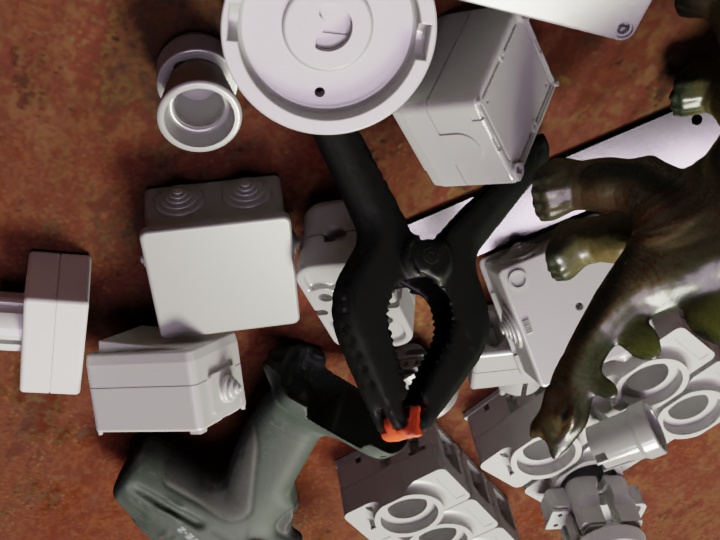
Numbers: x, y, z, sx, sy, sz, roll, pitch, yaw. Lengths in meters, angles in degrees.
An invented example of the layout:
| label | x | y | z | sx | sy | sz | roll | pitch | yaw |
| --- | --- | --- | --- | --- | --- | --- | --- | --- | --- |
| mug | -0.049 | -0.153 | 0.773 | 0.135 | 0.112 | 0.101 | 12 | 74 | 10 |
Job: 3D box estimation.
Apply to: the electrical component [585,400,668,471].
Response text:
| label | x | y | z | sx | sy | sz | roll | pitch | yaw |
| --- | --- | --- | --- | --- | --- | --- | --- | --- | --- |
| electrical component | 0.188 | 0.119 | 0.762 | 0.046 | 0.040 | 0.040 | -26 | 132 | 21 |

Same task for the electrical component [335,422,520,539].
| label | x | y | z | sx | sy | sz | roll | pitch | yaw |
| --- | --- | --- | --- | --- | --- | --- | --- | --- | --- |
| electrical component | 0.059 | 0.197 | 0.875 | 0.089 | 0.061 | 0.150 | -29 | 131 | 15 |

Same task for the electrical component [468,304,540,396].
| label | x | y | z | sx | sy | sz | roll | pitch | yaw |
| --- | --- | --- | --- | --- | --- | --- | --- | --- | --- |
| electrical component | 0.115 | 0.065 | 0.777 | 0.083 | 0.047 | 0.075 | -6 | 135 | -6 |

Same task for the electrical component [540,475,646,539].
| label | x | y | z | sx | sy | sz | roll | pitch | yaw |
| --- | --- | --- | --- | --- | --- | --- | --- | --- | --- |
| electrical component | 0.183 | 0.196 | 0.817 | 0.078 | 0.057 | 0.058 | 1 | 131 | -12 |

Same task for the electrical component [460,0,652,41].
| label | x | y | z | sx | sy | sz | roll | pitch | yaw |
| --- | --- | --- | --- | --- | --- | --- | --- | --- | --- |
| electrical component | 0.108 | -0.184 | 0.544 | 0.109 | 0.056 | 0.108 | 9 | 129 | -19 |

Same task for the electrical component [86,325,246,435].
| label | x | y | z | sx | sy | sz | roll | pitch | yaw |
| --- | --- | --- | --- | --- | --- | --- | --- | --- | --- |
| electrical component | -0.120 | 0.069 | 0.697 | 0.096 | 0.062 | 0.061 | -4 | 97 | 23 |

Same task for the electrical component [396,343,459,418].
| label | x | y | z | sx | sy | sz | roll | pitch | yaw |
| --- | --- | --- | --- | --- | --- | --- | --- | --- | --- |
| electrical component | 0.044 | 0.081 | 0.783 | 0.040 | 0.040 | 0.046 | -29 | 125 | 15 |

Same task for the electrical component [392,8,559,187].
| label | x | y | z | sx | sy | sz | roll | pitch | yaw |
| --- | --- | --- | --- | --- | --- | --- | --- | --- | --- |
| electrical component | 0.064 | -0.100 | 0.595 | 0.061 | 0.096 | 0.061 | 0 | 140 | 35 |

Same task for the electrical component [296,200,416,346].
| label | x | y | z | sx | sy | sz | roll | pitch | yaw |
| --- | --- | --- | --- | --- | --- | --- | --- | --- | --- |
| electrical component | 0.000 | 0.000 | 0.677 | 0.054 | 0.059 | 0.095 | -6 | 143 | 17 |

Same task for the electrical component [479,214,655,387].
| label | x | y | z | sx | sy | sz | roll | pitch | yaw |
| --- | --- | --- | --- | --- | --- | --- | --- | --- | --- |
| electrical component | 0.137 | 0.020 | 0.705 | 0.100 | 0.048 | 0.099 | -22 | 98 | -2 |

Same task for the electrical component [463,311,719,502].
| label | x | y | z | sx | sy | sz | roll | pitch | yaw |
| --- | --- | --- | --- | --- | --- | --- | --- | --- | --- |
| electrical component | 0.187 | 0.103 | 0.816 | 0.186 | 0.060 | 0.105 | -40 | 127 | 23 |

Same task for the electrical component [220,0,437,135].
| label | x | y | z | sx | sy | sz | roll | pitch | yaw |
| --- | --- | --- | --- | --- | --- | --- | --- | --- | --- |
| electrical component | -0.018 | -0.131 | 0.559 | 0.108 | 0.060 | 0.108 | -3 | 118 | -6 |

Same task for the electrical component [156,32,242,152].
| label | x | y | z | sx | sy | sz | roll | pitch | yaw |
| --- | --- | --- | --- | --- | --- | --- | --- | --- | --- |
| electrical component | -0.088 | -0.098 | 0.584 | 0.045 | 0.055 | 0.045 | -6 | 132 | -6 |

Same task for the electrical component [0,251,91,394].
| label | x | y | z | sx | sy | sz | roll | pitch | yaw |
| --- | --- | --- | --- | --- | --- | --- | --- | --- | --- |
| electrical component | -0.213 | 0.033 | 0.683 | 0.076 | 0.047 | 0.083 | 5 | 130 | -15 |

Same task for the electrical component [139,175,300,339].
| label | x | y | z | sx | sy | sz | roll | pitch | yaw |
| --- | --- | --- | --- | --- | --- | --- | --- | --- | --- |
| electrical component | -0.086 | -0.009 | 0.669 | 0.100 | 0.048 | 0.099 | -7 | 132 | -5 |
